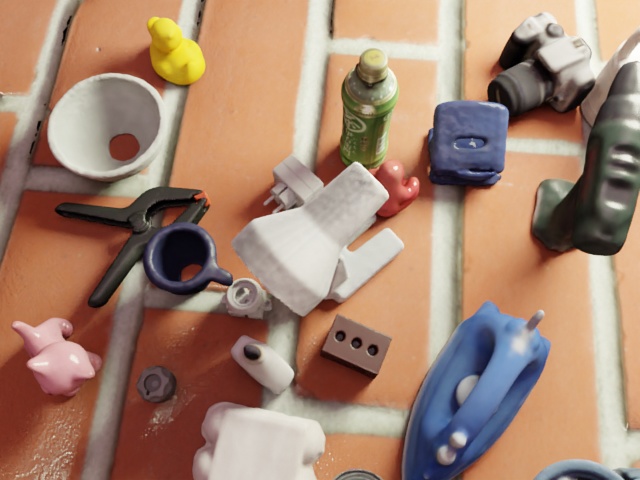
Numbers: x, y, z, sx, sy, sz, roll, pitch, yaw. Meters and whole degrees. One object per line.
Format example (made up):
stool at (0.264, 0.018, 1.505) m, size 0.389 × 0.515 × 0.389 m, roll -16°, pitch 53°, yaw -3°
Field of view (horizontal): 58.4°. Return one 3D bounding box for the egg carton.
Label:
egg carton at (-0.072, 0.257, 0.679) m, size 0.150 × 0.069 × 0.107 m, roll 10°, pitch 71°, yaw 4°

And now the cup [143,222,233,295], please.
cup at (-0.160, 0.039, 0.744) m, size 0.117 × 0.095 × 0.092 m, roll 22°, pitch 72°, yaw 8°

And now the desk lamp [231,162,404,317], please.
desk lamp at (0.006, 0.002, 0.693) m, size 0.203 × 0.213 × 0.117 m, roll -40°, pitch 74°, yaw -13°

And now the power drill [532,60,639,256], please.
power drill at (0.342, -0.077, 0.723) m, size 0.075 × 0.208 × 0.230 m, roll 14°, pitch 71°, yaw 6°

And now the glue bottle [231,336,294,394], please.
glue bottle at (-0.072, 0.140, 0.665) m, size 0.078 × 0.173 × 0.037 m, roll 32°, pitch 74°, yaw 11°

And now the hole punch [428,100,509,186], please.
hole punch at (0.209, -0.135, 0.806) m, size 0.108 × 0.091 × 0.101 m, roll 2°, pitch 70°, yaw 1°

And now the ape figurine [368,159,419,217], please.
ape figurine at (0.096, -0.078, 0.786) m, size 0.077 × 0.092 × 0.076 m, roll 31°, pitch 73°, yaw 11°

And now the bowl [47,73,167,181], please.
bowl at (-0.294, -0.150, 0.823) m, size 0.167 × 0.075 × 0.167 m, roll 0°, pitch 70°, yaw 0°

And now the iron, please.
iron at (0.179, 0.189, 0.663) m, size 0.118 × 0.141 × 0.258 m, roll 33°, pitch 74°, yaw 12°

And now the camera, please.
camera at (0.312, -0.252, 0.843) m, size 0.137 × 0.101 × 0.143 m, roll -27°, pitch 72°, yaw -9°

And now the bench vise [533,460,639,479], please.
bench vise at (0.309, 0.273, 0.590) m, size 0.207 × 0.220 × 0.121 m, roll -26°, pitch 72°, yaw -9°

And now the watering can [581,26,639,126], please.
watering can at (0.447, -0.225, 0.783) m, size 0.101 × 0.194 × 0.173 m, roll -2°, pitch 70°, yaw 0°

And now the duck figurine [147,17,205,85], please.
duck figurine at (-0.224, -0.294, 0.869) m, size 0.077 × 0.086 × 0.104 m, roll -40°, pitch 75°, yaw -13°

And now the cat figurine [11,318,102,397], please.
cat figurine at (-0.323, 0.143, 0.695) m, size 0.127 × 0.118 × 0.067 m, roll 39°, pitch 75°, yaw 13°
